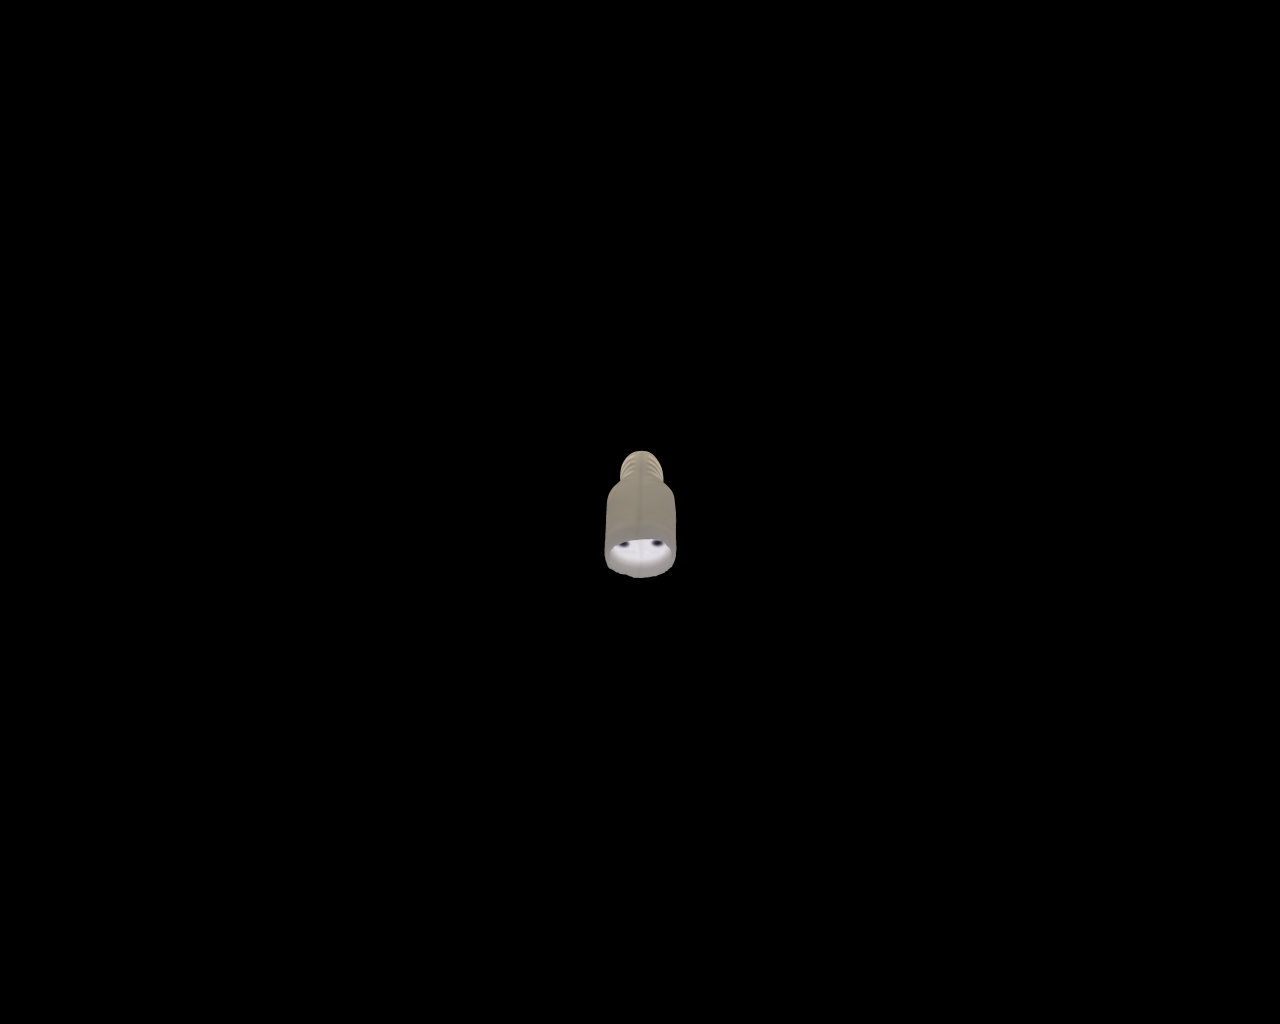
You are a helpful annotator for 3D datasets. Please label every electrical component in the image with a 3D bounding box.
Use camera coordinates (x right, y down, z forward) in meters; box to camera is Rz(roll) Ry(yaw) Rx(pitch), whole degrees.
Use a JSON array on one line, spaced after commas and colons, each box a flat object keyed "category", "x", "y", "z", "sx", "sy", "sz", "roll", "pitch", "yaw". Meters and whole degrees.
[{"category": "electrical component", "x": 0.001, "y": -0.003, "z": 0.650, "sx": 0.043, "sy": 0.081, "sz": 0.043, "roll": 0, "pitch": -39, "yaw": 0}]
